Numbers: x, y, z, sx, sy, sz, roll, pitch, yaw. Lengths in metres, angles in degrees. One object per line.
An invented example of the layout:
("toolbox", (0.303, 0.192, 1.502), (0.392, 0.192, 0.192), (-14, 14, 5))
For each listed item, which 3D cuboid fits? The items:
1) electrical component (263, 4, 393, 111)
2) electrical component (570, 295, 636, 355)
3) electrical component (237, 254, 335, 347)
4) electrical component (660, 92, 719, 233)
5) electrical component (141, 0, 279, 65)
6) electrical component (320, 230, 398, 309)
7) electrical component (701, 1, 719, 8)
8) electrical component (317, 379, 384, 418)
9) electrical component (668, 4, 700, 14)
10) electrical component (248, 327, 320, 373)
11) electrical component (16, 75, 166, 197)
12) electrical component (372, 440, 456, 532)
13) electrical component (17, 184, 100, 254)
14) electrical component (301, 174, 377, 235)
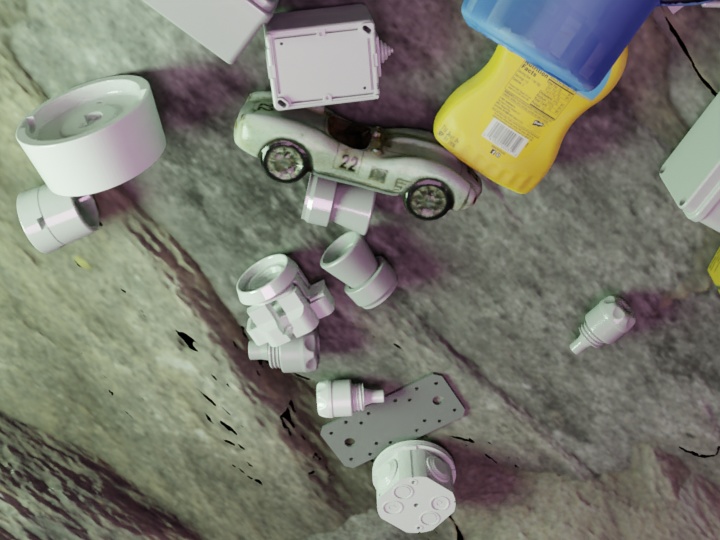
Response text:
("electrical component", (-0.024, -0.165, 0.821), (0.096, 0.061, 0.061), (-7, 119, -4))
("electrical component", (0.210, 0.052, 0.944), (0.035, 0.035, 0.061), (37, 116, -17))
("electrical component", (-0.070, 0.024, 0.925), (0.078, 0.058, 0.057), (-24, 118, 15))
("electrical component", (0.295, -0.091, 0.839), (0.057, 0.078, 0.113), (26, 117, -15))
("electrical component", (-0.112, -0.214, 0.767), (0.109, 0.108, 0.056), (35, 117, -16))
("electrical component", (0.000, 0.000, 0.916), (0.045, 0.045, 0.055), (-35, 113, 19))
("electrical component", (0.294, -0.205, 0.795), (0.079, 0.043, 0.077), (1, 119, 1))
("electrical component", (-0.009, 0.117, 0.987), (0.061, 0.035, 0.035), (-3, 119, 0))
("electrical component", (0.244, -0.229, 0.772), (0.081, 0.063, 0.042), (-37, 111, 19))
("electrical component", (-0.068, 0.070, 0.958), (0.062, 0.043, 0.043), (-2, 119, 5))
("electrical component", (-0.204, -0.099, 0.836), (0.108, 0.108, 0.060), (-13, 124, 9))
("electrical component", (0.052, 0.205, 1.021), (0.080, 0.051, 0.080), (0, 123, 0))
("electrical component", (-0.250, -0.047, 0.894), (0.047, 0.055, 0.055), (-20, 116, 8))
("electrical component", (-0.017, -0.056, 0.886), (0.055, 0.045, 0.045), (12, 118, -5))
